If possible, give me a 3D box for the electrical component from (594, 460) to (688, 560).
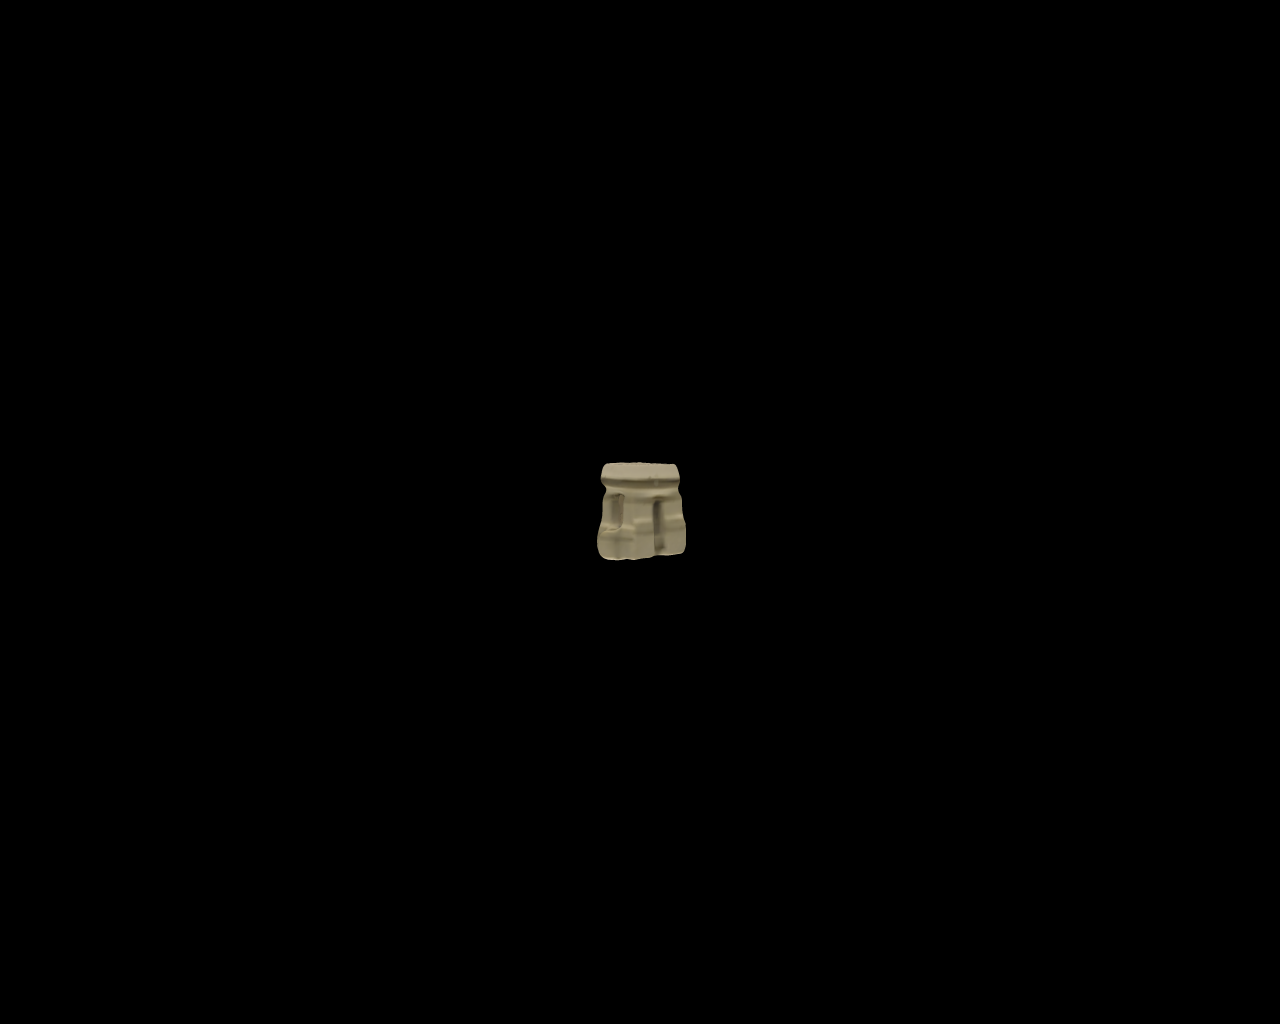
[{"bbox_3d":[0.001,-0.003,0.650,0.066,0.055,0.048,-5,8,-40],"label":"electrical component"}]
